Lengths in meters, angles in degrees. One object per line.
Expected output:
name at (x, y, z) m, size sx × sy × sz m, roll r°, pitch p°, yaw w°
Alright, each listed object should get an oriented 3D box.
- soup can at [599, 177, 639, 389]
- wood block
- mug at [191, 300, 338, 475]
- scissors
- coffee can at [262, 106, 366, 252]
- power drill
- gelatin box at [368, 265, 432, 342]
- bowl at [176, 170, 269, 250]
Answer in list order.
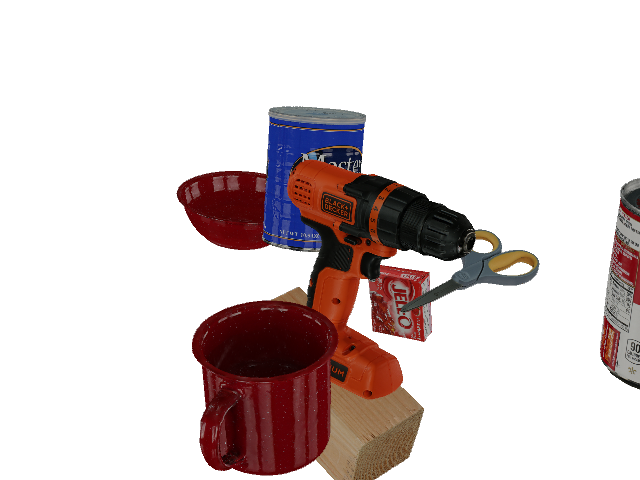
soup can at (0.190, 0.024, 0.575) m, size 0.068 × 0.102 × 0.068 m, roll 0°, pitch 25°, yaw 0°
wood block at (0.004, 0.157, 1.146) m, size 0.090 × 0.090 × 0.206 m, roll -25°, pitch 53°, yaw -32°
mug at (-0.040, 0.102, 0.684) m, size 0.093 × 0.081 × 0.117 m, roll 12°, pitch 31°, yaw 23°
scissors at (0.145, 0.029, 1.139) m, size 0.201 × 0.016 × 0.096 m, roll -9°, pitch 41°, yaw -30°
coffee can at (-0.008, -0.067, 1.135) m, size 0.103 × 0.140 × 0.103 m, roll 4°, pitch 12°, yaw -1°
power drill at (0.043, 0.037, 0.913) m, size 0.185 × 0.188 × 0.057 m, roll 23°, pitch 26°, yaw 38°
gelatin box at (0.100, 0.078, 1.338) m, size 0.073 × 0.089 × 0.030 m, roll 9°, pitch 30°, yaw 28°
bowl at (-0.098, -0.032, 1.319) m, size 0.162 × 0.055 × 0.162 m, roll 5°, pitch 25°, yaw -2°
